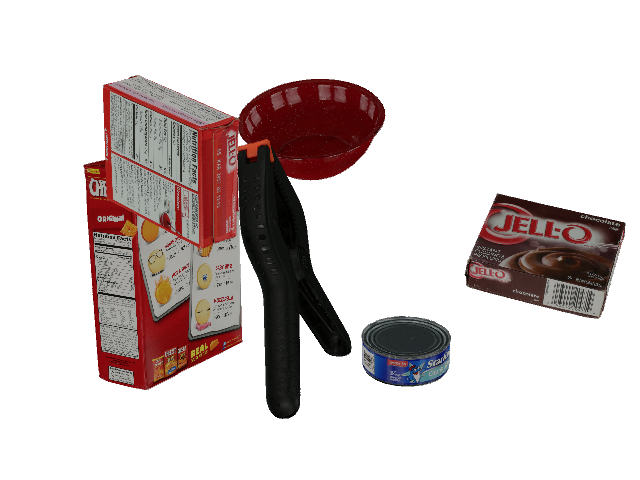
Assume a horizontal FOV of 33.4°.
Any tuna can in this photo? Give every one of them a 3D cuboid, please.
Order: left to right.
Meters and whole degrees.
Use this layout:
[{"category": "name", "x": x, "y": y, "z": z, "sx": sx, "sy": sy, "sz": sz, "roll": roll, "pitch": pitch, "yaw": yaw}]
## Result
[{"category": "tuna can", "x": 0.082, "y": 0.107, "z": 1.030, "sx": 0.086, "sy": 0.034, "sz": 0.086, "roll": -1, "pitch": 22, "yaw": 0}]

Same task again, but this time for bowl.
[{"category": "bowl", "x": -0.009, "y": -0.114, "z": 1.176, "sx": 0.162, "sy": 0.055, "sz": 0.162, "roll": -3, "pitch": 39, "yaw": 3}]

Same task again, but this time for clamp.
[{"category": "clamp", "x": -0.025, "y": 0.024, "z": 0.862, "sx": 0.036, "sy": 0.210, "sz": 0.164, "roll": -12, "pitch": 1, "yaw": 18}]

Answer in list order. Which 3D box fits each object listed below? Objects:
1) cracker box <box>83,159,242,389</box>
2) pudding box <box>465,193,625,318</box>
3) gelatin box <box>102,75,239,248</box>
[{"category": "cracker box", "x": -0.151, "y": 0.019, "z": 1.053, "sx": 0.072, "sy": 0.214, "sz": 0.163, "roll": 6, "pitch": 15, "yaw": 30}, {"category": "pudding box", "x": 0.186, "y": 0.011, "z": 0.879, "sx": 0.113, "sy": 0.039, "sz": 0.090, "roll": 16, "pitch": 45, "yaw": 15}, {"category": "gelatin box", "x": -0.085, "y": -0.045, "z": 0.603, "sx": 0.089, "sy": 0.073, "sz": 0.030, "roll": 25, "pitch": 35, "yaw": 35}]
